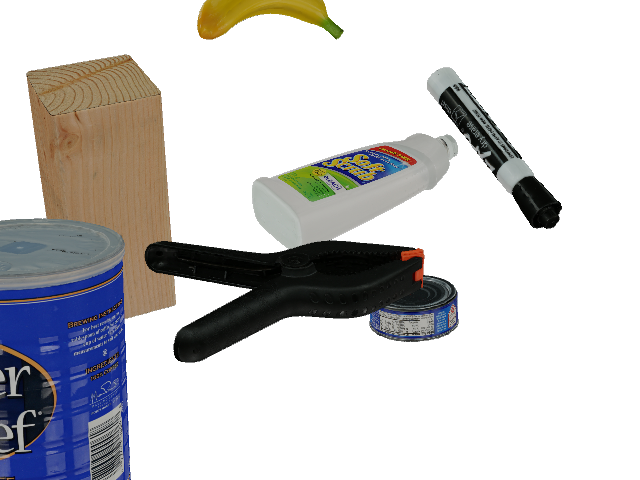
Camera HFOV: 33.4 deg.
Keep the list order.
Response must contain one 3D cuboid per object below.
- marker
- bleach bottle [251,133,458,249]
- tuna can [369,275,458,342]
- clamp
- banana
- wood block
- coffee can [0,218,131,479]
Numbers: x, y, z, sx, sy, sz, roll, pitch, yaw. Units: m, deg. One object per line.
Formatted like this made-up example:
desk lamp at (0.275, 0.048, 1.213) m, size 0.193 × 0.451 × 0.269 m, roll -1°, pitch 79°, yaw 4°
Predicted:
marker at (0.095, -0.051, 0.587) m, size 0.020 × 0.121 × 0.020 m, roll -20°, pitch -37°, yaw -16°
bleach bottle at (0.051, -0.071, 1.239) m, size 0.250 × 0.068 × 0.103 m, roll -25°, pitch 44°, yaw -26°
tuna can at (0.089, 0.063, 1.021) m, size 0.086 × 0.034 × 0.086 m, roll -4°, pitch 21°, yaw 1°
clamp at (-0.027, 0.028, 0.793) m, size 0.209 × 0.036 × 0.165 m, roll -9°, pitch 26°, yaw -20°
banana at (-0.055, -0.228, 1.036) m, size 0.197 × 0.070 × 0.037 m, roll -14°, pitch -31°, yaw -46°
wood block at (-0.184, -0.040, 0.907) m, size 0.090 × 0.206 × 0.090 m, roll -14°, pitch 36°, yaw -22°
coffee can at (-0.150, 0.069, 0.549) m, size 0.103 × 0.140 × 0.103 m, roll 1°, pitch 16°, yaw 0°
